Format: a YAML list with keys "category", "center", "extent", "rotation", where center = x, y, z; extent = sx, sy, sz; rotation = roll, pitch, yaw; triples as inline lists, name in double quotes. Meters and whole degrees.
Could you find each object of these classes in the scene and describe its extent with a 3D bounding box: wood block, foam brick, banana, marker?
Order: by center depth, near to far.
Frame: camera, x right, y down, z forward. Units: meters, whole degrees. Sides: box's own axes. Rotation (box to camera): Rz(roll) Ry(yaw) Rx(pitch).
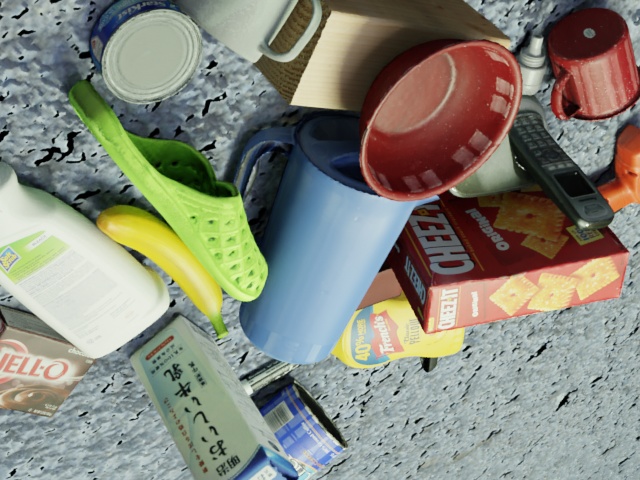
- category: "wood block"
  center: [0.052, -0.170, 0.934]
  extent: [0.205, 0.090, 0.091]
  rotation: [0, 128, -38]
- category: "banana"
  center: [-0.141, 0.015, 0.988]
  extent: [0.037, 0.070, 0.197]
  rotation: [-37, 133, 6]
- category: "foam brick"
  center: [0.046, 0.039, 1.165]
  extent: [0.078, 0.053, 0.051]
  rotation: [-19, 137, -23]
- category: "marker"
  center: [-0.042, 0.145, 1.229]
  extent: [0.121, 0.020, 0.020]
  rotation: [-29, 140, -10]

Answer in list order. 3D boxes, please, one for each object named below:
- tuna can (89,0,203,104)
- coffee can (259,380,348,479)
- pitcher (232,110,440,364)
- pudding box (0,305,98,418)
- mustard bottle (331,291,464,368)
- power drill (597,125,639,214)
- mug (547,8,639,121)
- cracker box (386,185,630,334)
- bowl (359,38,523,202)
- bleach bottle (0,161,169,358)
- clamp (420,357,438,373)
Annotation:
- category: "tuna can"
  center: [-0.139, -0.153, 0.850]
  extent: [0.086, 0.034, 0.086]
  rotation: [-20, 138, -20]
- category: "coffee can"
  center: [-0.053, 0.248, 1.256]
  extent: [0.140, 0.103, 0.102]
  rotation: [-39, 141, 2]
- category: "pitcher"
  center: [-0.007, 0.001, 1.043]
  extent: [0.144, 0.149, 0.243]
  rotation: [-19, 143, -44]
- category: "pudding box"
  center: [-0.278, 0.116, 1.006]
  extent: [0.113, 0.039, 0.090]
  rotation: [23, 112, -47]
- category: "mustard bottle"
  center: [0.067, 0.097, 1.215]
  extent: [0.191, 0.058, 0.096]
  rotation: [-8, 118, -12]
- category: "power drill"
  center: [0.312, -0.058, 1.270]
  extent: [0.187, 0.057, 0.184]
  rotation: [-31, 139, -5]
- category: "mug"
  center: [0.273, -0.175, 1.092]
  extent: [0.117, 0.093, 0.081]
  rotation: [-47, 138, -15]
- category: "cracker box"
  center: [0.185, 0.004, 1.111]
  extent: [0.213, 0.164, 0.072]
  rotation: [-9, 129, -12]
- category: "bowl"
  center: [0.091, -0.112, 0.904]
  extent: [0.162, 0.055, 0.162]
  rotation: [-21, 139, -19]
- category: "bleach bottle"
  center: [-0.233, 0.005, 0.914]
  extent: [0.102, 0.068, 0.250]
  rotation: [-37, 139, -1]
- category: "clamp"
  center: [0.135, 0.095, 1.297]
  extent: [0.120, 0.039, 0.172]
  rotation: [21, 114, -47]
